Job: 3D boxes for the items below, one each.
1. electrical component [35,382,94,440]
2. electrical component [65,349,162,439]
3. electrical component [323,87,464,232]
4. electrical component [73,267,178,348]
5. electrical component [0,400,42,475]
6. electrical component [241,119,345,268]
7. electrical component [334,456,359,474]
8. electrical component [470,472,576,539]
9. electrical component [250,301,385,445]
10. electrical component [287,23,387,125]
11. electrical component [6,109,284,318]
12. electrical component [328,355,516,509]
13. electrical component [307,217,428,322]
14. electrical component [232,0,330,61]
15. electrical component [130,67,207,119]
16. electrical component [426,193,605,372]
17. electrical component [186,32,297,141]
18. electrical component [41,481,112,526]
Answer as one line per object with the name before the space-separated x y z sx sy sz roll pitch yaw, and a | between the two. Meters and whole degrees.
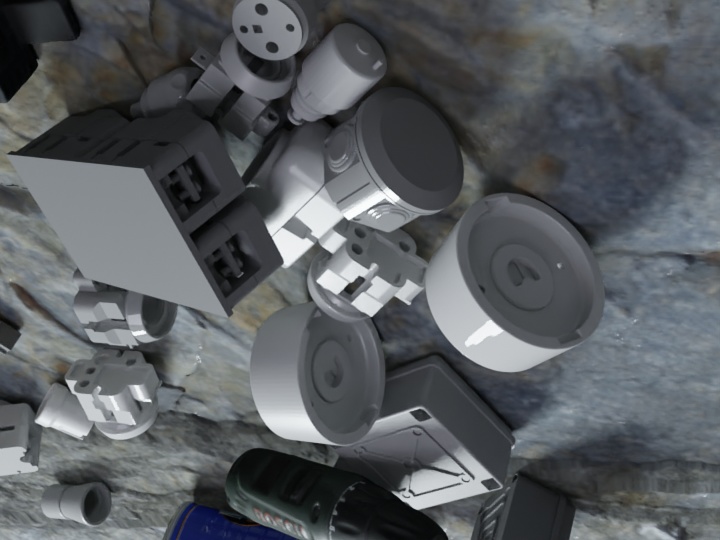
electrical component | -0.268 0.130 0.984 0.046 0.040 0.040 29 137 -17
electrical component | -0.207 0.108 0.925 0.078 0.058 0.057 2 131 19
electrical component | 0.020 -0.065 0.650 0.080 0.080 0.051 41 139 -19
electrical component | -0.179 0.026 0.833 0.057 0.058 0.078 3 134 23
electrical component | -0.354 0.160 1.023 0.089 0.055 0.050 -7 142 0
electrical component | -0.043 -0.053 0.704 0.059 0.053 0.095 36 135 -15
electrical component | 0.000 0.174 0.924 0.046 0.040 0.040 27 137 3
electrical component | 0.127 0.235 0.882 0.057 0.113 0.078 29 136 -4
electrical component | -0.036 0.075 0.793 0.060 0.108 0.108 -7 130 35
electrical component | -0.018 -0.113 0.644 0.040 0.040 0.078 37 135 -16
electrical component | -0.139 -0.043 0.695 0.186 0.060 0.105 11 135 48
electrical component | 0.047 0.132 0.851 0.109 0.056 0.108 -24 121 37
electrical component | 0.000 0.000 0.738 0.078 0.058 0.057 33 133 -13
electrical component | -0.044 -0.150 0.605 0.045 0.055 0.045 11 136 11
electrical component | -0.125 -0.109 0.694 0.061 0.035 0.035 -10 129 38
electrical component | 0.093 0.013 0.681 0.108 0.108 0.060 31 142 -10
electrical component | -0.070 -0.117 0.657 0.066 0.048 0.055 37 141 -13
electrical component | -0.293 0.237 1.100 0.065 0.044 0.044 -4 132 31
